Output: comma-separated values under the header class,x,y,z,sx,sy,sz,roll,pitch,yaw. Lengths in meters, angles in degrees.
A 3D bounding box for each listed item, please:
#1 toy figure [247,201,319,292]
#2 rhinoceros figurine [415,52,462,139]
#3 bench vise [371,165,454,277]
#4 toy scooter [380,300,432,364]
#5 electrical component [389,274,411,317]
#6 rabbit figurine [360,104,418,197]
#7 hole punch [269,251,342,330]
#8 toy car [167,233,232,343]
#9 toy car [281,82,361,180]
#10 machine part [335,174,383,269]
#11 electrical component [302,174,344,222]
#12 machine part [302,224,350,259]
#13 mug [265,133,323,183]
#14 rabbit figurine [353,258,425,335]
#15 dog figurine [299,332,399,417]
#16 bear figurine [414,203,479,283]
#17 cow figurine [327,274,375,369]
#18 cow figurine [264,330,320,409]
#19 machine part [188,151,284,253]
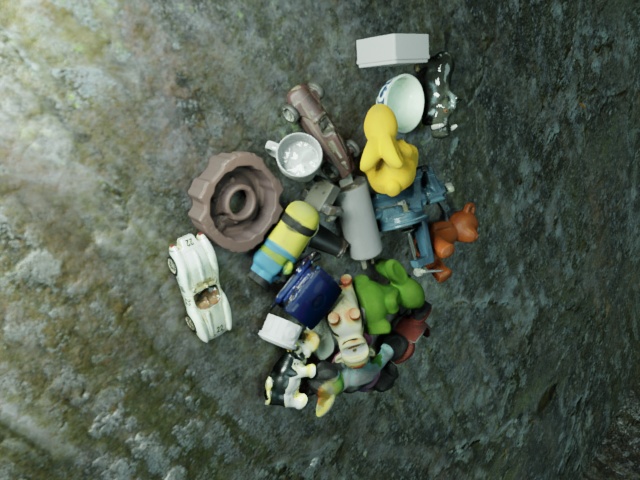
class,x,y,z,sx,sy,sz,roll,pitch,yaw
toy figure,-0.066,0.010,1.016,0.082,0.089,0.180,38,82,-10
rhinoceros figurine,0.269,-0.323,1.212,0.073,0.112,0.190,-2,95,-43
bench vise,0.219,-0.041,1.224,0.224,0.129,0.240,-17,95,-29
toy scooter,0.227,0.240,1.352,0.184,0.075,0.135,-53,150,-7
electrical component,0.200,0.145,1.321,0.075,0.048,0.119,-37,122,-27
rabbit figurine,0.125,-0.183,1.085,0.162,0.122,0.173,-63,146,-54
hole punch,-0.023,0.106,1.049,0.142,0.092,0.115,-49,166,-7
toy car,-0.208,0.084,0.941,0.073,0.056,0.201,-27,118,-33
toy car,0.009,-0.208,1.035,0.089,0.053,0.202,-46,113,-26
machine part,0.080,-0.046,1.144,0.079,0.079,0.242,-33,120,-30
electrical component,0.006,-0.081,1.059,0.045,0.102,0.078,22,96,-46
machine part,-0.002,-0.003,1.107,0.139,0.039,0.084,21,79,-33
mug,-0.048,-0.147,0.996,0.107,0.110,0.080,77,30,-82
rabbit figurine,0.154,0.120,1.220,0.170,0.121,0.159,-11,94,-20
dog figurine,0.061,0.315,1.207,0.219,0.109,0.191,-35,133,-20
bear figurine,0.336,-0.001,1.336,0.196,0.132,0.120,-21,133,-21
cow figurine,0.056,0.182,1.123,0.085,0.195,0.127,-16,136,1
cow figurine,-0.062,0.263,1.114,0.098,0.068,0.167,16,90,-37
machine part,-0.148,-0.068,0.954,0.179,0.056,0.179,-14,112,-38
